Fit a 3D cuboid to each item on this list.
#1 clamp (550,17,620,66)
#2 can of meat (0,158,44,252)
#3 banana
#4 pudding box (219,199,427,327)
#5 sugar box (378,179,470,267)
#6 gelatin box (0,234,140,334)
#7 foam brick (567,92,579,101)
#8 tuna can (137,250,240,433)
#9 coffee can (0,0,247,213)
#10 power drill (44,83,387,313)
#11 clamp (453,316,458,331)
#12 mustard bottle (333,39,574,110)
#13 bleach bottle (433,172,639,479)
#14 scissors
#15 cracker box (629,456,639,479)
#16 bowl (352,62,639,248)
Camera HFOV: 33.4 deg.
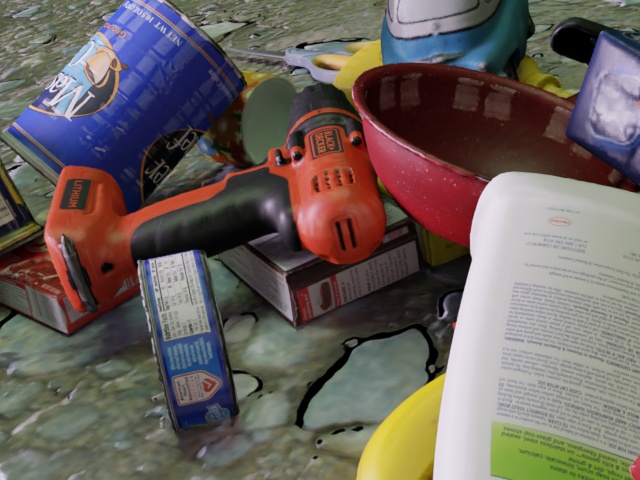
[{"bbox_3d":[0.257,-0.076,0.661,0.209,0.036,0.164,-9,62,-30],"label":"clamp"},{"bbox_3d":[-0.227,-0.030,0.699,0.057,0.084,0.102,-29,7,-11],"label":"can of meat"},{"bbox_3d":[0.087,0.076,0.471,0.197,0.037,0.070,-25,46,-24],"label":"banana"},{"bbox_3d":[-0.004,0.001,0.646,0.090,0.039,0.114,-24,27,-19],"label":"pudding box"},{"bbox_3d":[0.063,-0.044,0.702,0.093,0.048,0.176,-21,30,-21],"label":"sugar box"},{"bbox_3d":[-0.158,0.020,0.674,0.089,0.030,0.073,16,37,41],"label":"gelatin box"},{"bbox_3d":[0.205,-0.078,0.709,0.078,0.053,0.051,-31,33,-33],"label":"foam brick"},{"bbox_3d":[-0.064,0.048,0.521,0.033,0.086,0.086,-12,26,-7],"label":"tuna can"},{"bbox_3d":[-0.134,-0.088,0.734,0.140,0.102,0.103,-49,36,-6],"label":"coffee can"},{"bbox_3d":[-0.059,-0.031,0.626,0.187,0.057,0.184,-15,28,3],"label":"power drill"},{"bbox_3d":[0.137,0.018,0.562,0.171,0.039,0.120,-20,12,-15],"label":"clamp"},{"bbox_3d":[0.108,-0.112,0.805,0.192,0.058,0.096,17,39,43],"label":"mustard bottle"},{"bbox_3d":[0.081,0.081,0.390,0.103,0.068,0.250,12,46,14],"label":"bleach bottle"},{"bbox_3d":[-0.003,-0.181,1.028,0.096,0.016,0.202,-23,29,-26],"label":"scissors"},{"bbox_3d":[0.220,0.085,0.284,0.213,0.072,0.164,-19,63,-15],"label":"cracker box"},{"bbox_3d":[0.089,-0.039,0.567,0.162,0.055,0.162,11,28,-6],"label":"bowl"}]
